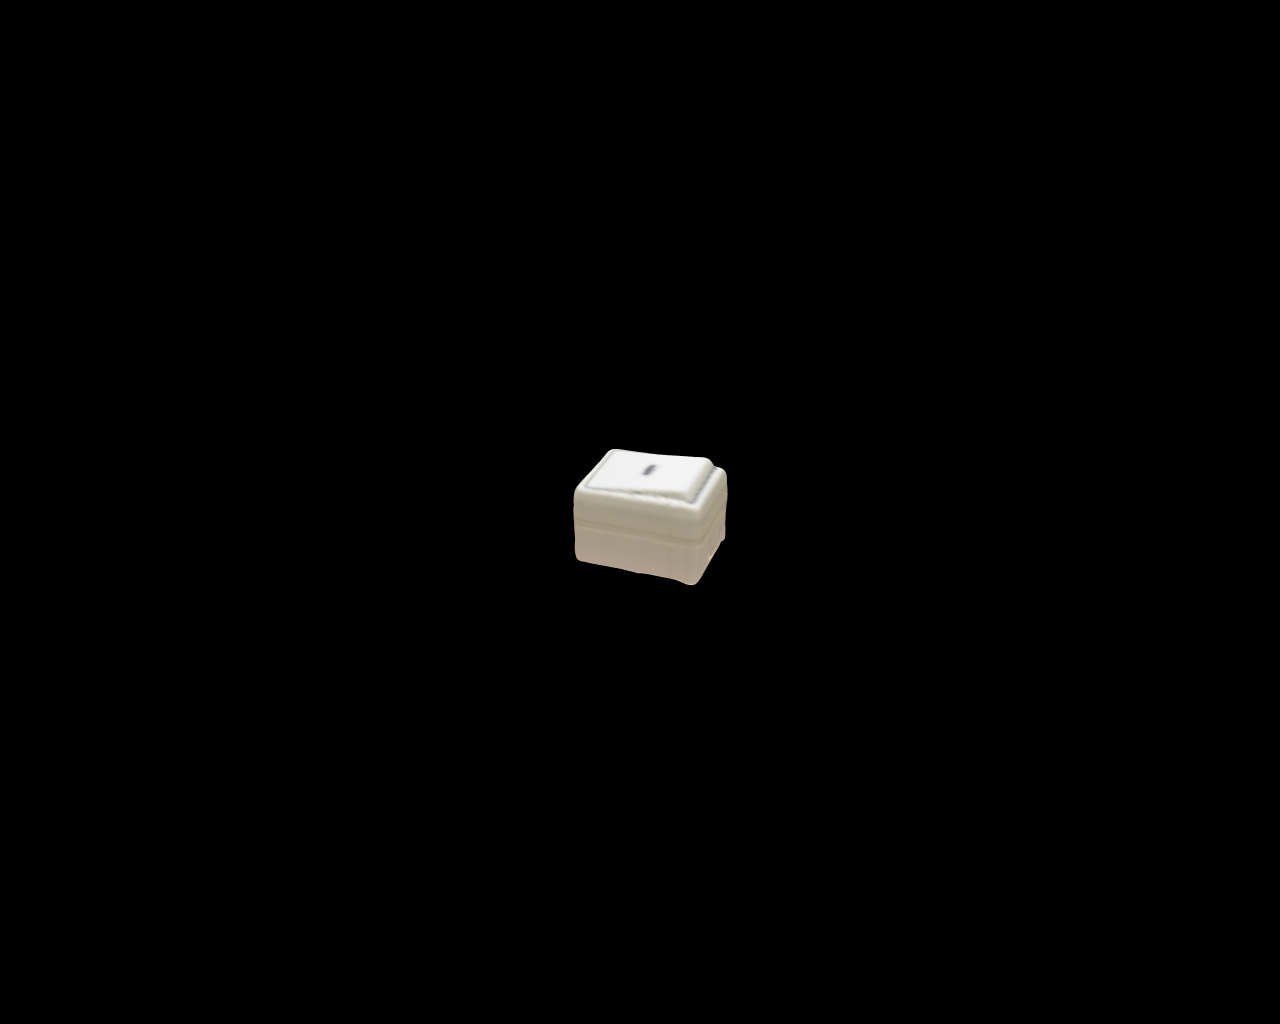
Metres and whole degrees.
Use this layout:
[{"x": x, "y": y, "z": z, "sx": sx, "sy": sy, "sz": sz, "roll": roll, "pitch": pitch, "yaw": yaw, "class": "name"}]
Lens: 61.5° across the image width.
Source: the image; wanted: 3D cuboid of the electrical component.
[{"x": 0.001, "y": -0.003, "z": 0.650, "sx": 0.096, "sy": 0.061, "sz": 0.062, "roll": 11, "pitch": 32, "yaw": 18, "class": "electrical component"}]
